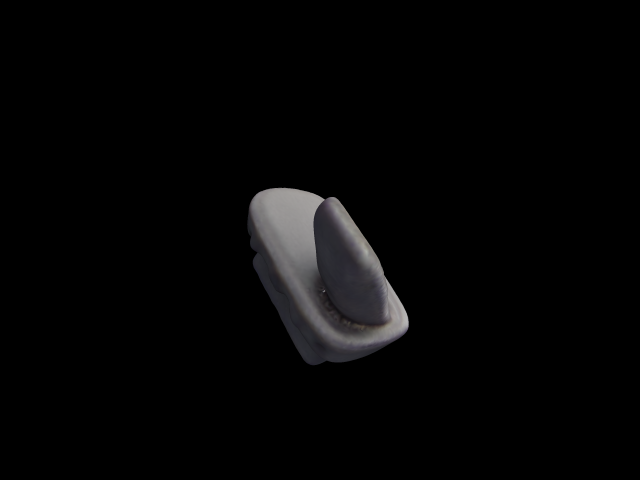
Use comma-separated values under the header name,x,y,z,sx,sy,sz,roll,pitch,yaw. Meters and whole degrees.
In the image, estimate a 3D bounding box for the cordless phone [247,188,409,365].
name,x,y,z,sx,sy,sz,roll,pitch,yaw
cordless phone,0.004,0.001,0.400,0.094,0.185,0.147,-30,67,-14
